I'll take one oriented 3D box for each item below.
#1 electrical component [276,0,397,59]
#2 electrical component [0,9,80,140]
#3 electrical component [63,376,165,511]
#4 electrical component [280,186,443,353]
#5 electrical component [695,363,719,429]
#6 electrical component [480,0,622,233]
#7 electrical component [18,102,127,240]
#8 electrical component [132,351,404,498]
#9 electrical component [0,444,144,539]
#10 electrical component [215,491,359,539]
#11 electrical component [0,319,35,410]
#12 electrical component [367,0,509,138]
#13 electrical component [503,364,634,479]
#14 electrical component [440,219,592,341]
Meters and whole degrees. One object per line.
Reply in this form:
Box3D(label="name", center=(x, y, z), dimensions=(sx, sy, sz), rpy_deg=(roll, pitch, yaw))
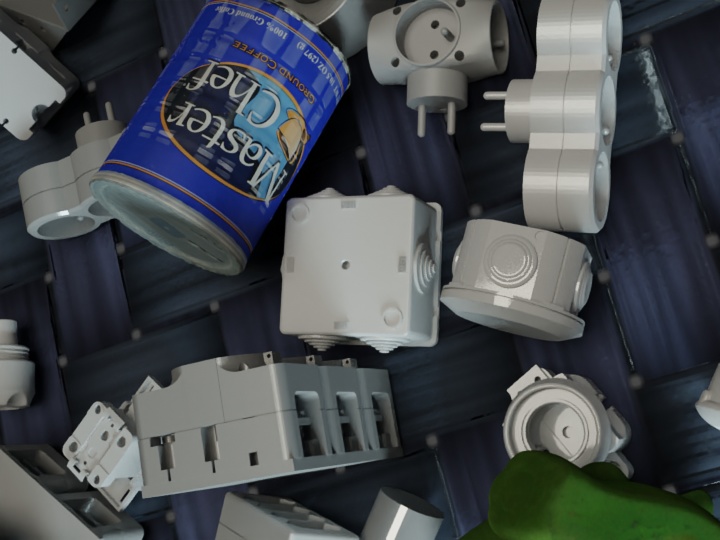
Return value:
Box3D(label="electrical component", center=(-0.035, -0.191, 0.686), dimensions=(0.108, 0.060, 0.108), rpy_deg=(-3, 81, 23))
Box3D(label="electrical component", center=(-0.250, -0.143, 0.759), dimensions=(0.089, 0.055, 0.050), rpy_deg=(43, 102, -14))
Box3D(label="electrical component", center=(-0.152, 0.112, 0.692), dimensions=(0.042, 0.064, 0.081), rpy_deg=(39, 99, 24))
Box3D(label="electrical component", center=(0.000, 0.000, 0.651), dimensions=(0.100, 0.048, 0.099), rpy_deg=(0, 82, 22))
Box3D(label="electrical component", center=(0.206, 0.057, 0.557), dimensions=(0.048, 0.048, 0.062), rpy_deg=(23, 85, 24))
Box3D(label="electrical component", center=(0.105, -0.091, 0.616), dimensions=(0.074, 0.052, 0.138), rpy_deg=(3, 84, 24))
Box3D(label="electrical component", center=(-0.172, -0.078, 0.734), dimensions=(0.138, 0.052, 0.073), rpy_deg=(-20, 75, 19))
Box3D(label="electrical component", center=(-0.047, 0.084, 0.603), dimensions=(0.089, 0.150, 0.061), rpy_deg=(-14, 78, 21))
Box3D(label="electrical component", center=(-0.235, 0.221, 0.714), dimensions=(0.105, 0.060, 0.186), rpy_deg=(33, 96, 24))
Box3D(label="electrical component", center=(-0.049, 0.178, 0.628), dimensions=(0.083, 0.047, 0.075), rpy_deg=(10, 86, 56))
Box3D(label="electrical component", center=(-0.249, 0.066, 0.752), dimensions=(0.043, 0.043, 0.062), rpy_deg=(-7, 78, 22))
Box3D(label="electrical component", center=(0.047, -0.119, 0.649), dimensions=(0.077, 0.044, 0.079), rpy_deg=(-1, 82, 23))
Box3D(label="electrical component", center=(0.111, 0.088, 0.586), dimensions=(0.058, 0.057, 0.078), rpy_deg=(-43, 69, 12))
Box3D(label="electrical component", center=(0.088, 0.007, 0.595), dimensions=(0.080, 0.080, 0.051), rpy_deg=(12, 82, 24))
